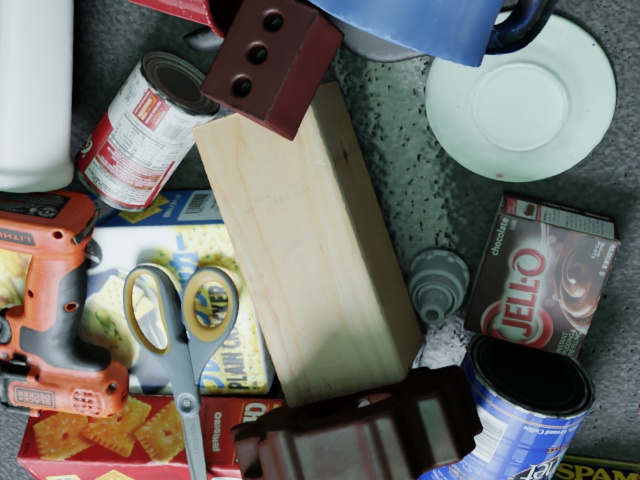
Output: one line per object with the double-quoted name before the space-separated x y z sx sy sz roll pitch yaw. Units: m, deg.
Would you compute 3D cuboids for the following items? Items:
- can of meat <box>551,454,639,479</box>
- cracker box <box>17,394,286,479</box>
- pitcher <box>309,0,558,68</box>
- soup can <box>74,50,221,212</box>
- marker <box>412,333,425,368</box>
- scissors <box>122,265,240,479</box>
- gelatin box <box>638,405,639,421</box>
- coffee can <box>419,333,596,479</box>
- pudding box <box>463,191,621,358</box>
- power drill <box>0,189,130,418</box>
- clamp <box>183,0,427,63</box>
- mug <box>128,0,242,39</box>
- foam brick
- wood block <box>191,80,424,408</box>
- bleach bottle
"can of meat" 0.225 0.228 0.875 0.102 0.084 0.057 6 120 8
"cracker box" -0.121 0.196 0.901 0.214 0.072 0.164 1 146 13
"pitcher" 0.087 -0.227 0.606 0.145 0.149 0.243 29 107 16
"soup can" -0.127 -0.079 0.784 0.068 0.068 0.102 36 120 -9
"marker" 0.068 0.128 0.890 0.020 0.020 0.121 11 121 5
"scissors" -0.083 0.107 0.796 0.096 0.016 0.202 -22 92 11
"gelatin box" 0.309 0.150 0.844 0.073 0.030 0.089 -37 106 27
"coffee can" 0.141 0.154 0.840 0.103 0.102 0.140 19 121 1
"pudding box" 0.164 0.027 0.799 0.090 0.039 0.114 14 121 4
"power drill" -0.237 0.048 0.809 0.184 0.057 0.188 7 122 4
"clamp" 0.009 -0.168 0.722 0.210 0.036 0.165 26 123 1
"mug" -0.084 -0.185 0.661 0.082 0.117 0.093 20 82 21
"foam brick" -0.030 -0.111 0.669 0.053 0.051 0.078 27 94 20
"wood block" -0.004 0.001 0.758 0.090 0.090 0.206 -16 97 18
"bleach bottle" -0.201 -0.164 0.734 0.068 0.103 0.251 -5 125 -28
